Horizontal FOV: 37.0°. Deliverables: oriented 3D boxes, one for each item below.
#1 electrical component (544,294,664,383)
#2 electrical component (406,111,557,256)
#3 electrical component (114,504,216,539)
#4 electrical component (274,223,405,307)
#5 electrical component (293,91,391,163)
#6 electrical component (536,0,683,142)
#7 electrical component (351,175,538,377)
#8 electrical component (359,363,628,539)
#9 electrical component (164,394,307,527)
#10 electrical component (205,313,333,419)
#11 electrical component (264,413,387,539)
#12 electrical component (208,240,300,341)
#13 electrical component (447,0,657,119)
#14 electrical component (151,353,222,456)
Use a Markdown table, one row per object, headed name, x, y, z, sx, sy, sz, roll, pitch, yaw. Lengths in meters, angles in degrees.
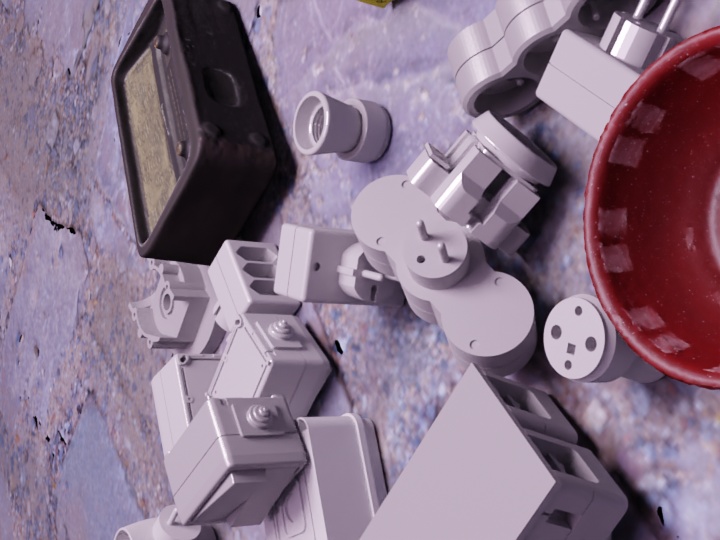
| name | x | y | z | sx | sy | sz | roll | pitch | yaw |
| --- | --- | --- | --- | --- | --- | --- | --- | --- | --- |
| electrical component | 0.128 | 0.035 | 0.547 | 0.045 | 0.055 | 0.045 | -8 | 81 | 54 |
| electrical component | 0.075 | -0.054 | 0.618 | 0.057 | 0.078 | 0.058 | -50 | 18 | 16 |
| electrical component | -0.158 | 0.224 | 0.903 | 0.079 | 0.077 | 0.043 | -60 | 43 | 31 |
| electrical component | 0.000 | 0.000 | 0.702 | 0.076 | 0.083 | 0.047 | 15 | 98 | 54 |
| electrical component | -0.012 | -0.099 | 0.753 | 0.045 | 0.055 | 0.045 | -8 | 80 | 54 |
| electrical component | 0.139 | -0.107 | 0.550 | 0.065 | 0.047 | 0.076 | 49 | 127 | 45 |
| electrical component | 0.046 | -0.005 | 0.619 | 0.052 | 0.073 | 0.138 | -38 | 63 | -7 |
| electrical component | 0.057 | 0.162 | 0.591 | 0.186 | 0.060 | 0.105 | -60 | 29 | 17 |
| electrical component | -0.081 | 0.127 | 0.719 | 0.096 | 0.062 | 0.061 | -53 | 47 | 37 |
| electrical component | -0.064 | 0.076 | 0.802 | 0.061 | 0.061 | 0.096 | 51 | 127 | 43 |
| electrical component | -0.024 | 0.162 | 0.742 | 0.078 | 0.057 | 0.113 | -35 | 59 | 47 |
| electrical component | -0.093 | 0.026 | 0.859 | 0.076 | 0.047 | 0.065 | -55 | 46 | 35 |
| electrical component | 0.101 | -0.151 | 0.604 | 0.138 | 0.052 | 0.073 | -38 | 57 | 45 |
| electrical component | -0.129 | 0.123 | 0.887 | 0.061 | 0.062 | 0.096 | -42 | 54 | 44 |
